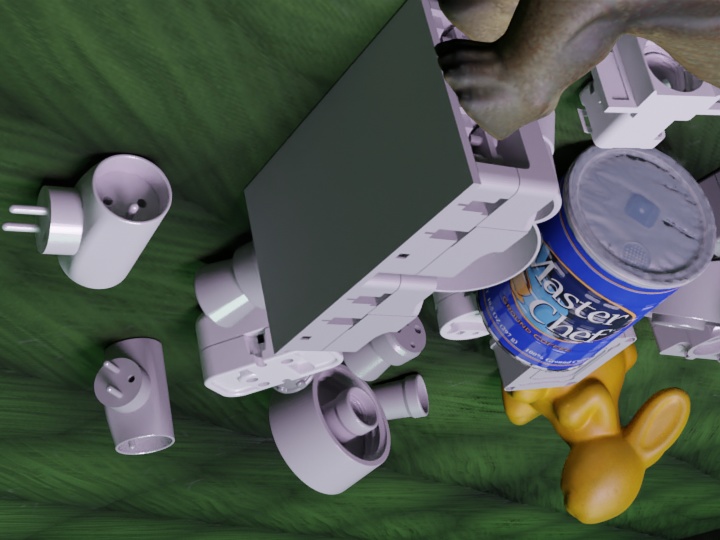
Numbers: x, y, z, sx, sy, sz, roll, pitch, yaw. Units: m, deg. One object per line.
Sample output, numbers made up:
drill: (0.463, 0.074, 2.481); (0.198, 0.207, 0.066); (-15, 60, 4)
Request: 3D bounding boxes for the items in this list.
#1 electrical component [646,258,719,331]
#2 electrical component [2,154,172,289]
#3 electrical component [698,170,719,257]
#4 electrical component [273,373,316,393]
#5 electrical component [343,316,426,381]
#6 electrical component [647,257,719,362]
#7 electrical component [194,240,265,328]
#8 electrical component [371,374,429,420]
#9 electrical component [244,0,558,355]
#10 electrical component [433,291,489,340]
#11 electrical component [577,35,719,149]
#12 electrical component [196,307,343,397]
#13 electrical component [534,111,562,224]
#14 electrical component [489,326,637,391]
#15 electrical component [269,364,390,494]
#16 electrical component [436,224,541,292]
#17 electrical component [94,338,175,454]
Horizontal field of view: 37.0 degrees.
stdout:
electrical component: (0.252, 0.013, 0.832); (0.099, 0.064, 0.099); (9, 177, 0)
electrical component: (-0.152, -0.026, 0.585); (0.079, 0.043, 0.077); (3, 152, -29)
electrical component: (0.268, -0.034, 0.774); (0.083, 0.047, 0.076); (10, 148, -41)
electrical component: (-0.064, 0.065, 0.831); (0.048, 0.048, 0.062); (-21, 148, 18)
electrical component: (0.019, 0.058, 0.853); (0.045, 0.045, 0.055); (12, 146, -43)
electrical component: (0.337, 0.041, 0.955); (0.150, 0.061, 0.089); (8, 149, -39)
electrical component: (-0.073, 0.007, 0.697); (0.055, 0.045, 0.045); (-25, 153, 25)
electrical component: (0.037, 0.121, 1.011); (0.046, 0.040, 0.040); (-13, 157, 15)
electrical component: (0.015, -0.040, 0.561); (0.060, 0.105, 0.186); (4, 151, -33)
electrical component: (0.081, 0.019, 0.797); (0.055, 0.047, 0.055); (-11, 156, -5)
electrical component: (0.156, -0.097, 0.586); (0.081, 0.042, 0.063); (-1, 155, -22)
electrical component: (-0.066, 0.046, 0.767); (0.095, 0.059, 0.053); (-18, 155, 12)
electrical component: (0.090, -0.063, 0.596); (0.044, 0.065, 0.044); (6, 151, 3)
electrical component: (0.167, 0.053, 0.902); (0.078, 0.057, 0.113); (-2, 154, -23)
electrical component: (-0.019, 0.131, 0.925); (0.060, 0.108, 0.108); (-34, 149, 27)
electrical component: (0.054, -0.031, 0.652); (0.099, 0.064, 0.099); (-11, 156, -5)
electrical component: (-0.168, 0.087, 0.785); (0.043, 0.077, 0.079); (-16, 156, 7)
